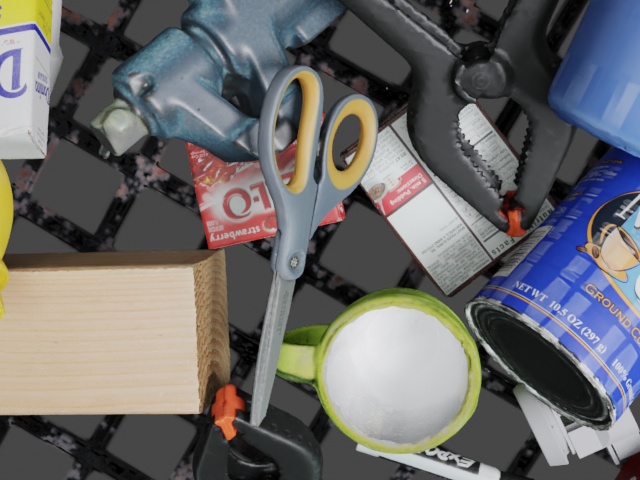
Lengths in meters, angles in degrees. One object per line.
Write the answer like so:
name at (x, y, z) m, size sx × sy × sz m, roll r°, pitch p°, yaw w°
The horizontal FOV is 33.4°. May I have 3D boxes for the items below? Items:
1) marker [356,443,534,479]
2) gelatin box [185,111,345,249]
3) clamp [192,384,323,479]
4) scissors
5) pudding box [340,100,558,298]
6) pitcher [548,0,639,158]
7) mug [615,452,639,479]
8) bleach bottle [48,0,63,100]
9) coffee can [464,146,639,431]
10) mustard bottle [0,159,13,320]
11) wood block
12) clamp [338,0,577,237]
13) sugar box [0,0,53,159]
marker at (0.083, 0.146, 0.688) m, size 0.121 × 0.020 × 0.020 m, roll 18°, pitch 98°, yaw 4°
gelatin box at (-0.034, -0.039, 0.675) m, size 0.089 × 0.030 × 0.073 m, roll -11°, pitch 95°, yaw 8°
clamp at (-0.038, 0.161, 0.667) m, size 0.120 × 0.039 × 0.171 m, roll -27°, pitch 122°, yaw 8°
scissors at (-0.004, 0.001, 0.607) m, size 0.016 × 0.096 × 0.202 m, roll 16°, pitch 112°, yaw 43°
pudding box at (0.080, -0.035, 0.658) m, size 0.090 × 0.039 × 0.113 m, roll -37°, pitch 94°, yaw 7°
pitcher at (0.218, -0.144, 0.506) m, size 0.149 × 0.144 × 0.243 m, roll 29°, pitch 102°, yaw 13°
mug at (0.228, 0.158, 0.644) m, size 0.081 × 0.093 × 0.117 m, roll 34°, pitch 69°, yaw 7°
bleach bottle at (-0.212, -0.181, 0.666) m, size 0.102 × 0.068 × 0.251 m, roll 3°, pitch 100°, yaw 10°
coffee can at (0.165, 0.021, 0.599) m, size 0.103 × 0.103 × 0.140 m, roll 44°, pitch 77°, yaw 0°
mustard bottle at (-0.230, -0.029, 0.619) m, size 0.096 × 0.058 × 0.192 m, roll -40°, pitch 67°, yaw 11°
wood block at (-0.167, 0.057, 0.673) m, size 0.206 × 0.090 × 0.091 m, roll -2°, pitch 96°, yaw 8°
clamp at (0.077, -0.096, 0.580) m, size 0.165 × 0.036 × 0.210 m, roll -4°, pitch 120°, yaw 13°
sugar box at (-0.196, -0.133, 0.585) m, size 0.093 × 0.048 × 0.176 m, roll -2°, pitch 75°, yaw -1°
